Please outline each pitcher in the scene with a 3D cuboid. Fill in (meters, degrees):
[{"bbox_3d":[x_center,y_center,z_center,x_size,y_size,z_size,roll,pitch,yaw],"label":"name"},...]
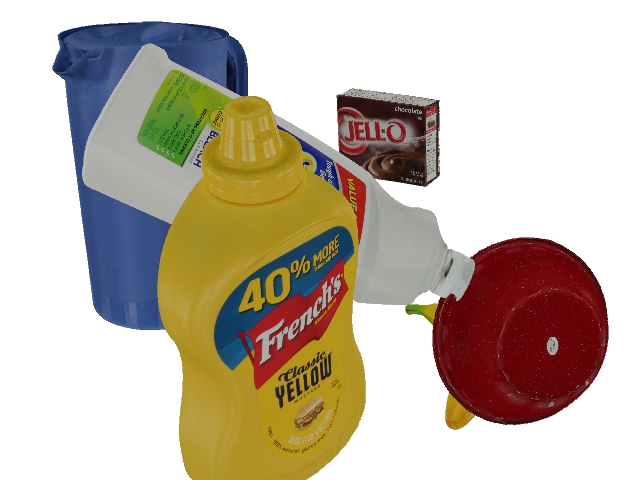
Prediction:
[{"bbox_3d":[-0.132,-0.058,0.883,0.149,0.243,0.145,-1,20,-5],"label":"pitcher"}]

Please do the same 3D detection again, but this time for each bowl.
[{"bbox_3d":[0.176,0.080,0.876,0.162,0.162,0.055,0,7,-15],"label":"bowl"}]

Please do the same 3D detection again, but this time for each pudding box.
[{"bbox_3d":[0.073,-0.113,1.157,0.114,0.090,0.039,11,28,29],"label":"pudding box"}]

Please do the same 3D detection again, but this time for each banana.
[{"bbox_3d":[0.143,0.122,1.111,0.069,0.037,0.198,-24,32,5],"label":"banana"}]

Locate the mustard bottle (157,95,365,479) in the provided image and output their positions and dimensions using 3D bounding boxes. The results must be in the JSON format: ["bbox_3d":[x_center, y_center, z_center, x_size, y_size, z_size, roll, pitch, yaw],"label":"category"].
[{"bbox_3d":[-0.024,0.025,0.469,0.096,0.192,0.058,-29,43,-31],"label":"mustard bottle"}]

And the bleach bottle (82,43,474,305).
[{"bbox_3d":[-0.019,-0.031,0.685,0.251,0.102,0.068,24,-33,-1],"label":"bleach bottle"}]
